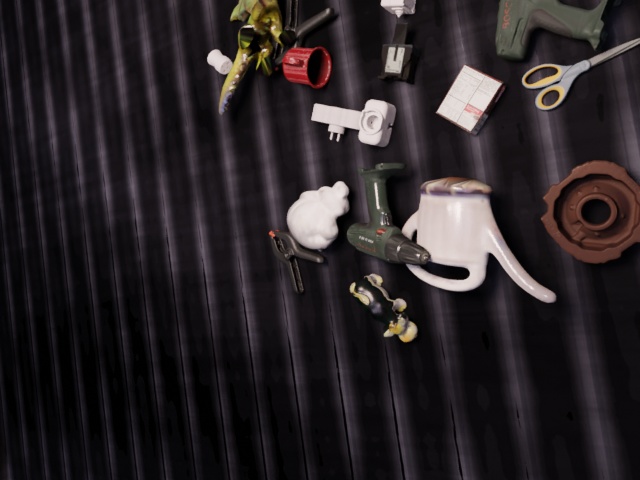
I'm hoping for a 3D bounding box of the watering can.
[{"bbox_3d":[0.290,-0.007,0.988,0.348,0.104,0.223,10,99,49],"label":"watering can"}]

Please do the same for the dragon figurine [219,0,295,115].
[{"bbox_3d":[-0.171,-0.531,1.284,0.404,0.121,0.248,-47,42,28],"label":"dragon figurine"}]

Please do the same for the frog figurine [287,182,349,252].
[{"bbox_3d":[0.004,-0.059,1.178,0.156,0.122,0.140,-47,49,37],"label":"frog figurine"}]
